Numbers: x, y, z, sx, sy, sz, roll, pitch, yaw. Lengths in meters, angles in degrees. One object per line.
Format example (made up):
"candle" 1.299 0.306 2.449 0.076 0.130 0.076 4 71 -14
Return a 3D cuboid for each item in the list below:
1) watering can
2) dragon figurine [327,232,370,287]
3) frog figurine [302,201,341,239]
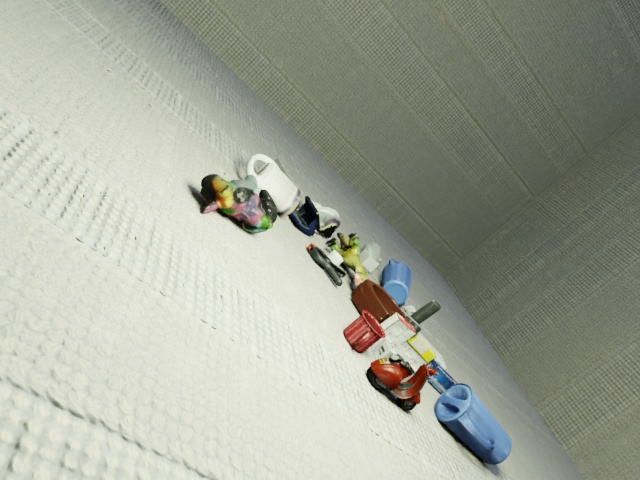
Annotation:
"watering can" -0.166 -0.164 1.703 0.222 0.103 0.355 43 26 -19
"dragon figurine" 0.130 0.094 1.948 0.413 0.122 0.242 -77 141 -82
"frog figurine" 0.006 -0.102 2.021 0.137 0.120 0.162 5 53 -44
